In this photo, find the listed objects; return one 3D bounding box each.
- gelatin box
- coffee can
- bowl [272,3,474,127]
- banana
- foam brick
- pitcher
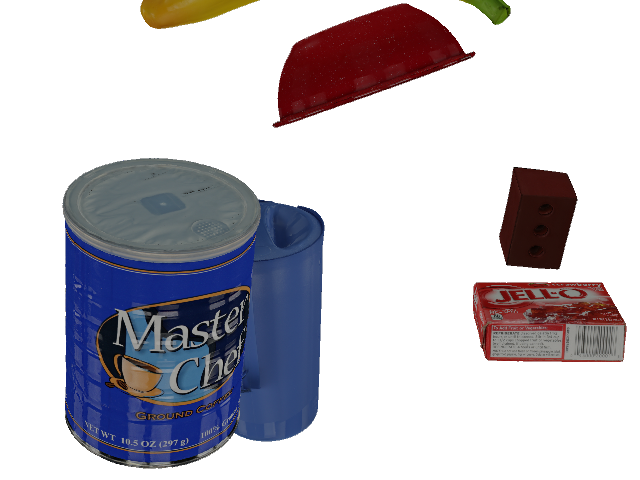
[{"bbox_3d":[0.146,0.051,0.695,0.089,0.030,0.073,0,18,3],"label":"gelatin box"},{"bbox_3d":[-0.090,0.039,0.592,0.102,0.140,0.103,6,30,-3],"label":"coffee can"},{"bbox_3d":[0.031,-0.137,0.804,0.162,0.055,0.162,-20,7,2],"label":"bowl"},{"bbox_3d":[0.002,-0.147,0.574,0.197,0.069,0.037,-4,-41,-7],"label":"banana"},{"bbox_3d":[0.201,-0.021,0.989,0.053,0.078,0.051,5,31,-2],"label":"foam brick"},{"bbox_3d":[-0.064,0.092,1.109,0.149,0.243,0.145,-14,31,-21],"label":"pitcher"}]
